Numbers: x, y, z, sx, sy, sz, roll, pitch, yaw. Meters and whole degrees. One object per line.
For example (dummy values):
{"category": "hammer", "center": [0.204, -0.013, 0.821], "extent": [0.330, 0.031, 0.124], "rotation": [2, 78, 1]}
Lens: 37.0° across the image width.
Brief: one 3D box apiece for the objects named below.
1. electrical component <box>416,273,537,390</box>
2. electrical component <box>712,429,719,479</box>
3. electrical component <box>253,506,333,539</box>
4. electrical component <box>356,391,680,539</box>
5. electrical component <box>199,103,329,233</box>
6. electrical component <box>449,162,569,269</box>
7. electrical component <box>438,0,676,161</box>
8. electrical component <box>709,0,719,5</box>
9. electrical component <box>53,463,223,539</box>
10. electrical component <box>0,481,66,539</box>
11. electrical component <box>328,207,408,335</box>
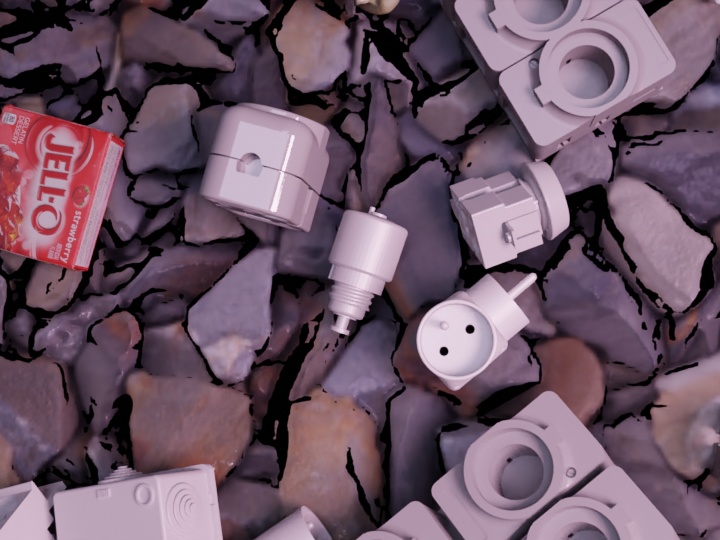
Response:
{"category": "electrical component", "center": [0.070, 0.029, 0.615], "extent": [0.079, 0.077, 0.043], "rotation": [-40, 83, 2]}
{"category": "electrical component", "center": [0.226, 0.101, 0.604], "extent": [0.048, 0.055, 0.066], "rotation": [10, 87, 7]}
{"category": "electrical component", "center": [-0.055, 0.180, 0.635], "extent": [0.081, 0.043, 0.043], "rotation": [-35, 83, 3]}
{"category": "electrical component", "center": [0.071, 0.167, 0.596], "extent": [0.186, 0.060, 0.105], "rotation": [-40, 61, 2]}
{"category": "electrical component", "center": [-0.052, -0.060, 0.624], "extent": [0.054, 0.095, 0.059], "rotation": [15, 88, 7]}
{"category": "electrical component", "center": [0.089, -0.035, 0.629], "extent": [0.055, 0.066, 0.048], "rotation": [-20, 119, -3]}
{"category": "electrical component", "center": [0.105, -0.153, 0.631], "extent": [0.089, 0.062, 0.150], "rotation": [-30, 84, 3]}
{"category": "electrical component", "center": [0.227, -0.186, 0.634], "extent": [0.061, 0.035, 0.035], "rotation": [-36, 83, 0]}
{"category": "electrical component", "center": [-0.128, 0.163, 0.622], "extent": [0.100, 0.048, 0.099], "rotation": [-15, 78, 29]}
{"category": "electrical component", "center": [-0.203, 0.167, 0.638], "extent": [0.042, 0.081, 0.063], "rotation": [-17, 114, 28]}
{"category": "electrical component", "center": [0.000, 0.000, 0.643], "extent": [0.040, 0.040, 0.078], "rotation": [19, 88, 7]}
